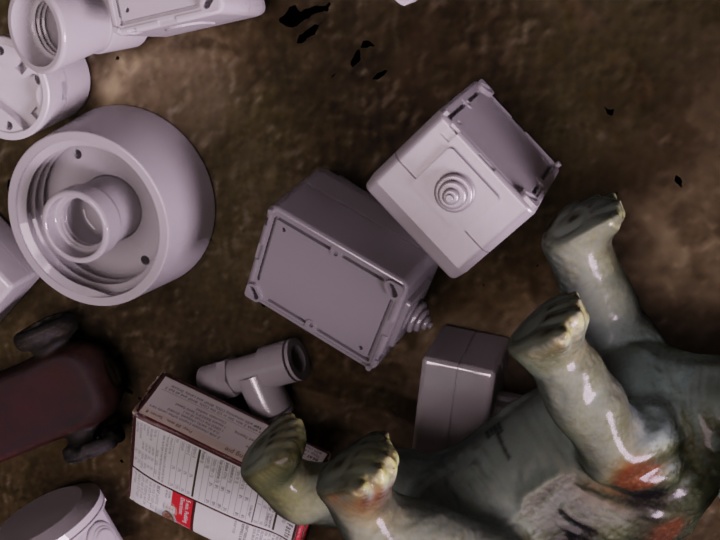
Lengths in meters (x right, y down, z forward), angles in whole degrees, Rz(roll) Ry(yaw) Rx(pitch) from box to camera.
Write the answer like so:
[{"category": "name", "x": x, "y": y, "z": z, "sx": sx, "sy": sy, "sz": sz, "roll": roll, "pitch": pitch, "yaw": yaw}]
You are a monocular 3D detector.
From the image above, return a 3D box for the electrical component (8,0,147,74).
[{"category": "electrical component", "x": -0.142, "y": -0.128, "z": 0.556, "sx": 0.044, "sy": 0.065, "sz": 0.044, "roll": 16, "pitch": 117, "yaw": 34}]

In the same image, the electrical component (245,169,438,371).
[{"category": "electrical component", "x": 0.000, "y": 0.000, "z": 0.554, "sx": 0.096, "sy": 0.061, "sz": 0.061, "roll": 30, "pitch": 130, "yaw": 13}]

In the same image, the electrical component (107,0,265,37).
[{"category": "electrical component", "x": -0.090, "y": -0.167, "z": 0.531, "sx": 0.062, "sy": 0.061, "sz": 0.096, "roll": -7, "pitch": 98, "yaw": 21}]

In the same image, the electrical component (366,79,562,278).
[{"category": "electrical component", "x": 0.047, "y": -0.040, "z": 0.507, "sx": 0.061, "sy": 0.096, "sz": 0.061, "roll": 47, "pitch": 117, "yaw": -2}]

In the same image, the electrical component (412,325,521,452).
[{"category": "electrical component", "x": 0.071, "y": 0.082, "z": 0.570, "sx": 0.076, "sy": 0.047, "sz": 0.083, "roll": 11, "pitch": 112, "yaw": 14}]

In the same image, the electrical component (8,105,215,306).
[{"category": "electrical component", "x": -0.142, "y": -0.032, "z": 0.594, "sx": 0.108, "sy": 0.060, "sz": 0.108, "roll": 6, "pitch": 111, "yaw": 17}]

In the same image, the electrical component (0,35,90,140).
[{"category": "electrical component", "x": -0.181, "y": -0.103, "z": 0.589, "sx": 0.055, "sy": 0.047, "sz": 0.055, "roll": 6, "pitch": 110, "yaw": 17}]

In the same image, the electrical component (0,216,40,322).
[{"category": "electrical component", "x": -0.238, "y": 0.013, "z": 0.634, "sx": 0.047, "sy": 0.076, "sz": 0.066, "roll": 47, "pitch": 116, "yaw": -2}]

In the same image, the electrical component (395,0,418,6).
[{"category": "electrical component", "x": 0.007, "y": -0.197, "z": 0.467, "sx": 0.062, "sy": 0.089, "sz": 0.150, "roll": -29, "pitch": 98, "yaw": 25}]

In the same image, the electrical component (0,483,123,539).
[{"category": "electrical component", "x": -0.190, "y": 0.175, "z": 0.676, "sx": 0.080, "sy": 0.080, "sz": 0.051, "roll": -18, "pitch": 108, "yaw": 24}]
